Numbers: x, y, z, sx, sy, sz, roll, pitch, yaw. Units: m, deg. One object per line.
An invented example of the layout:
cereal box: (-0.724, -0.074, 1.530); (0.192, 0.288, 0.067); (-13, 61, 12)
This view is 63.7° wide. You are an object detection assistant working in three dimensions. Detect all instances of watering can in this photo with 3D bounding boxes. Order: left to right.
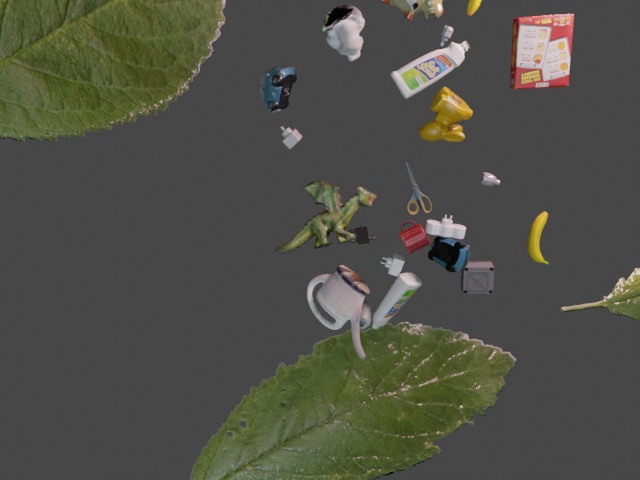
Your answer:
watering can: (0.096, 0.239, 1.864); (0.352, 0.103, 0.223); (44, 102, 28)

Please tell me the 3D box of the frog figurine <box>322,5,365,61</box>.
frog figurine: (0.088, -0.661, 1.646); (0.137, 0.125, 0.157); (-40, 137, 9)

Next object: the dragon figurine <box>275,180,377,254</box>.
dragon figurine: (0.006, -0.093, 1.840); (0.409, 0.122, 0.243); (-10, 89, 16)
